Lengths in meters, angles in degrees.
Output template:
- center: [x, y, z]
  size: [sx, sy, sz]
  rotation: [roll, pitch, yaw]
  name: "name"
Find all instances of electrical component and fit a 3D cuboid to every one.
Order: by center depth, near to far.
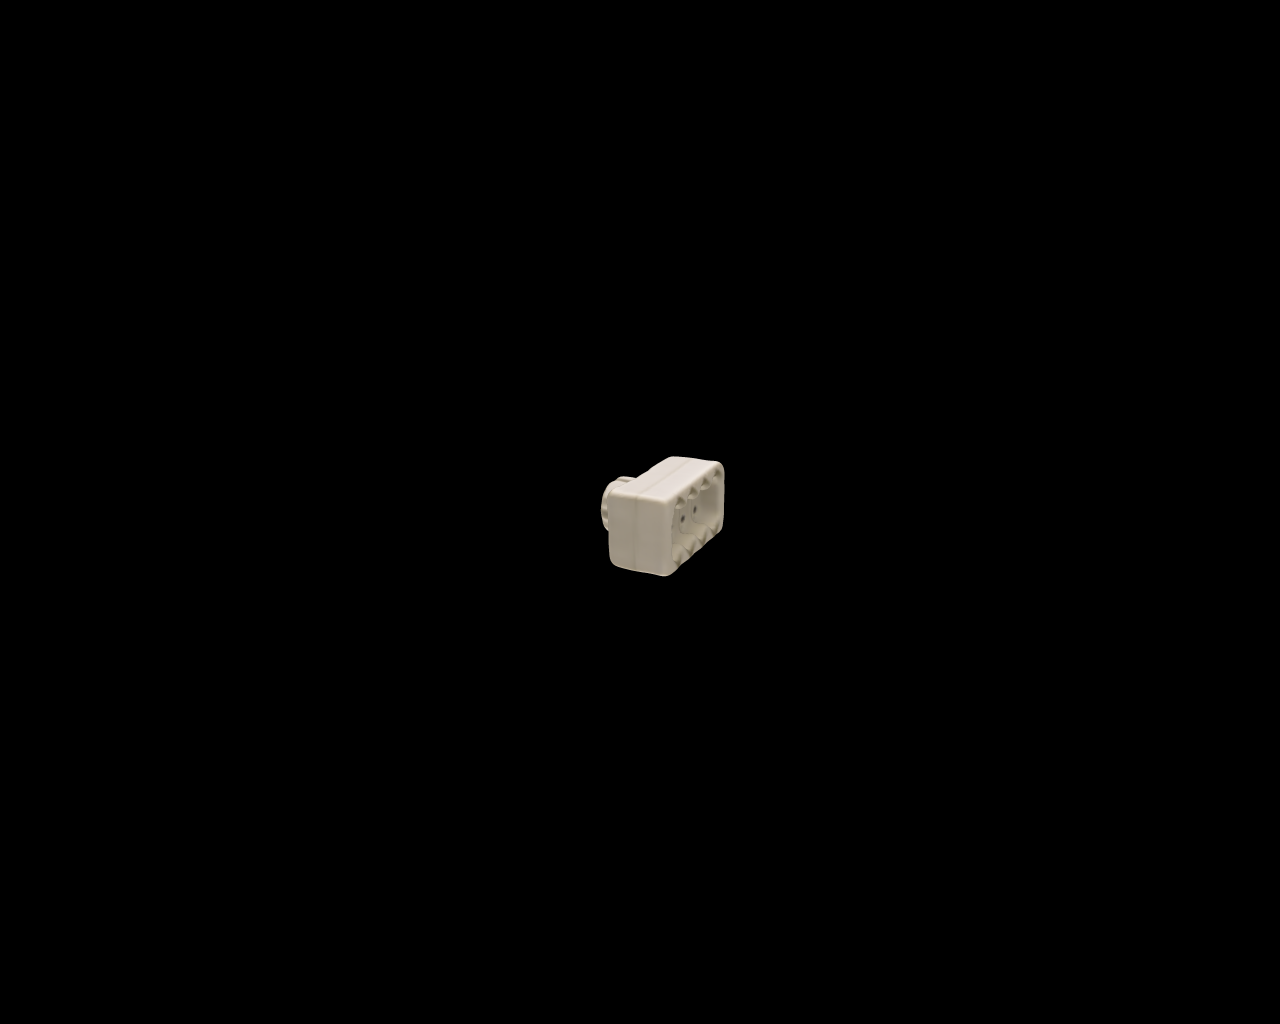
- center: [0.001, -0.003, 0.650]
  size: [0.076, 0.047, 0.083]
  rotation: [10, 23, 26]
  name: "electrical component"
